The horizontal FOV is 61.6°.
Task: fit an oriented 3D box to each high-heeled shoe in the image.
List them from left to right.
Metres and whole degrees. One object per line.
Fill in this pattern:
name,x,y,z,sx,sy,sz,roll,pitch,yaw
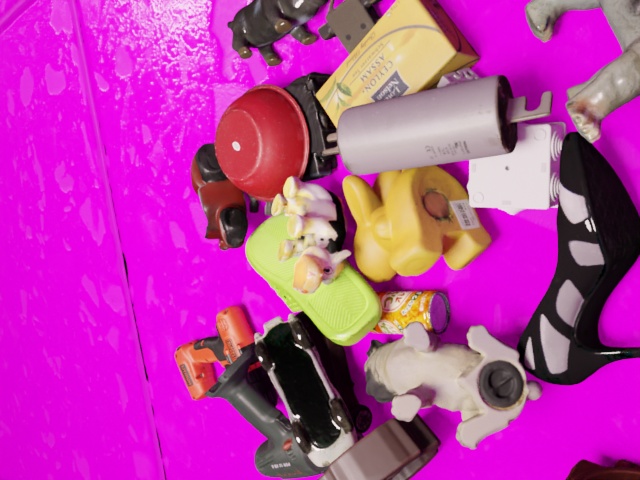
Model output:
high-heeled shoe,0.239,0.027,0.542,0.145,0.086,0.248,-15,89,53

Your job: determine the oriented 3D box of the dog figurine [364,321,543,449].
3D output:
dog figurine,0.145,0.160,0.637,0.172,0.190,0.121,21,79,3

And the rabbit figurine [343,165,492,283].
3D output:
rabbit figurine,0.087,-0.013,0.641,0.162,0.122,0.173,62,148,16

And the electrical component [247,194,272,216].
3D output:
electrical component,-0.088,-0.085,0.825,0.063,0.021,0.094,12,106,38

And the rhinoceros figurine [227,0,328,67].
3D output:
rhinoceros figurine,-0.047,-0.315,0.718,0.190,0.073,0.112,-26,72,42

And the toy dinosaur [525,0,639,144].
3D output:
toy dinosaur,0.272,-0.214,0.446,0.192,0.131,0.405,-25,78,28

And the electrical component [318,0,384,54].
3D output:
electrical component,0.047,-0.276,0.663,0.078,0.045,0.102,47,133,-12

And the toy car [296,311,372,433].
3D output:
toy car,0.019,0.184,0.772,0.089,0.053,0.202,-7,99,51

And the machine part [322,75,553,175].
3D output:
machine part,0.107,-0.112,0.548,0.243,0.079,0.079,-3,97,33

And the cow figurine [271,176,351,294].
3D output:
cow figurine,-0.002,0.000,0.674,0.068,0.098,0.167,-54,35,41

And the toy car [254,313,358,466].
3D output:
toy car,-0.021,0.190,0.701,0.073,0.056,0.202,-30,65,0

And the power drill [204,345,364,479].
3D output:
power drill,-0.060,0.255,0.784,0.207,0.086,0.232,42,135,0

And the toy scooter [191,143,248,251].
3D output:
toy scooter,-0.159,-0.055,0.855,0.135,0.075,0.184,114,140,-60

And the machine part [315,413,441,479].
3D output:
machine part,0.069,0.283,0.668,0.056,0.179,0.179,51,126,29

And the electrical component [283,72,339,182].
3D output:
electrical component,-0.024,-0.148,0.737,0.115,0.058,0.134,-12,90,42

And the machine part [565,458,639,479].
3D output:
machine part,0.301,0.286,0.461,0.202,0.201,0.087,17,107,37

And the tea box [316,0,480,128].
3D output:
tea box,0.086,-0.190,0.630,0.169,0.068,0.098,-43,71,36
